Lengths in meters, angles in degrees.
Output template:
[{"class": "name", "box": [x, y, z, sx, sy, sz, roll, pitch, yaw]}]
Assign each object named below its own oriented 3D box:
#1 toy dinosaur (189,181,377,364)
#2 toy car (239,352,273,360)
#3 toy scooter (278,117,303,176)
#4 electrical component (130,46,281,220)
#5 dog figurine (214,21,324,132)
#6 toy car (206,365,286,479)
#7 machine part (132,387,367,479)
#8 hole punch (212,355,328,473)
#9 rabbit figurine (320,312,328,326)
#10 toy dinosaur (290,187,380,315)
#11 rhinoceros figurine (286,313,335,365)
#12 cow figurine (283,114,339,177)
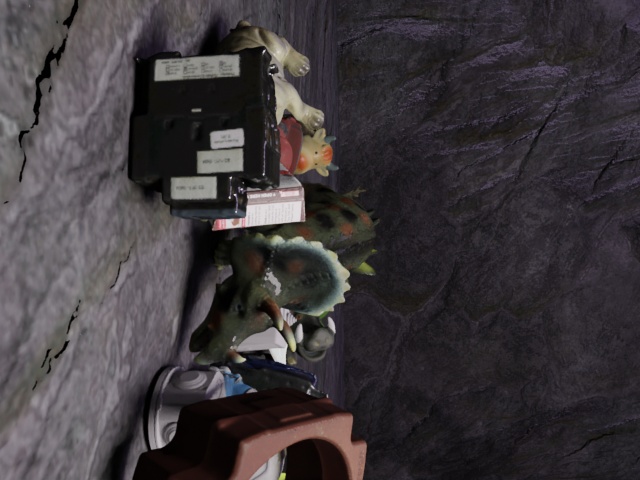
[{"class": "toy dinosaur", "box": [-0.005, 0.001, 0.647, 0.405, 0.192, 0.131, -27, 132, -52]}, {"class": "toy car", "box": [-0.085, 0.212, 0.802, 0.202, 0.053, 0.089, 69, 25, -76]}, {"class": "toy scooter", "box": [-0.066, -0.130, 0.775, 0.184, 0.075, 0.135, 57, 50, -80]}, {"class": "electrical component", "box": [-0.092, -0.084, 0.443, 0.058, 0.115, 0.134, 19, 72, -79]}, {"class": "dog figurine", "box": [-0.095, -0.176, 0.576, 0.172, 0.121, 0.190, 58, 21, 10]}, {"class": "toy car", "box": [-0.086, 0.215, 0.562, 0.109, 0.103, 0.161, 71, 22, -74]}, {"class": "machine part", "box": [-0.058, 0.232, 0.445, 0.201, 0.087, 0.201, 8, 91, -50]}, {"class": "hole punch", "box": [-0.064, 0.203, 0.655, 0.092, 0.142, 0.115, 18, 86, -82]}, {"class": "rabbit figurine", "box": [-0.023, 0.123, 1.078, 0.170, 0.121, 0.159, 129, -43, -76]}, {"class": "toy dinosaur", "box": [-0.002, -0.003, 0.890, 0.471, 0.199, 0.104, -75, 167, -61]}, {"class": "rhinoceros figurine", "box": [-0.030, 0.144, 0.894, 0.190, 0.073, 0.112, -151, -122, -65]}, {"class": "cow figurine", "box": [-0.032, -0.165, 0.938, 0.195, 0.127, 0.085, -83, 168, -62]}]
